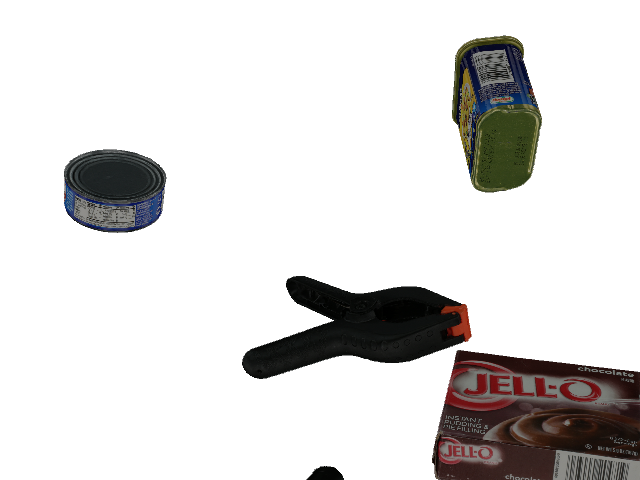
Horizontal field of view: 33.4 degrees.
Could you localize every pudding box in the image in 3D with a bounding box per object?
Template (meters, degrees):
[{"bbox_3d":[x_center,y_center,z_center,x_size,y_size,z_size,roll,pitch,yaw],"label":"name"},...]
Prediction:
[{"bbox_3d":[0.127,0.106,0.615,0.113,0.039,0.090,8,28,11],"label":"pudding box"}]

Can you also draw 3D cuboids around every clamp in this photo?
[{"bbox_3d":[0.025,0.070,0.816,0.172,0.039,0.120,0,38,30],"label":"clamp"}]

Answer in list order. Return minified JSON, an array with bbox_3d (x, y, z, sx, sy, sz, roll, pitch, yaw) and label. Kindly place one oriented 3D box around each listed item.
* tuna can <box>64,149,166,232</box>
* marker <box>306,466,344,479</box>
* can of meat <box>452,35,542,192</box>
[{"bbox_3d":[-0.176,-0.042,0.913,0.086,0.034,0.086,7,33,-5],"label":"tuna can"},{"bbox_3d":[-0.022,0.130,0.455,0.020,0.020,0.120,0,17,30],"label":"marker"},{"bbox_3d":[0.145,-0.102,0.882,0.057,0.084,0.102,-6,-39,-1],"label":"can of meat"}]
